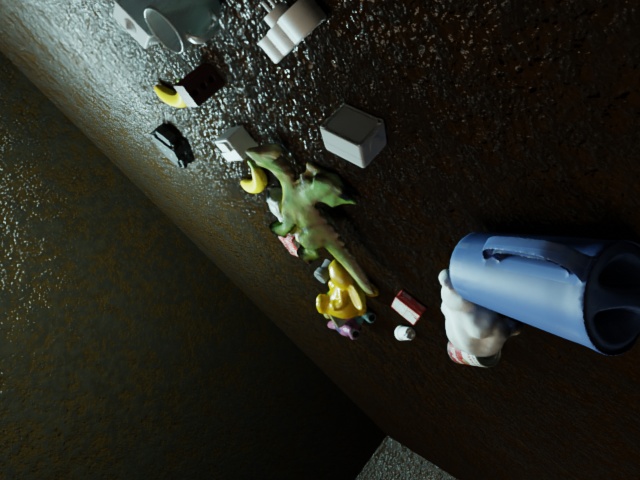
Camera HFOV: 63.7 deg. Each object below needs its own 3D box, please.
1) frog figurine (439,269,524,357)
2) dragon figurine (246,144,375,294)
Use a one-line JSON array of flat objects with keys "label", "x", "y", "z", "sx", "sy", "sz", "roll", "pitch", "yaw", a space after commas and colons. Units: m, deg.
[{"label": "frog figurine", "x": 0.266, "y": 0.133, "z": 0.933, "sx": 0.157, "sy": 0.122, "sz": 0.139, "roll": 39, "pitch": -176, "yaw": -27}, {"label": "dragon figurine", "x": 0.003, "y": -0.055, "z": 1.095, "sx": 0.411, "sy": 0.124, "sz": 0.238, "roll": 40, "pitch": 154, "yaw": 2}]
